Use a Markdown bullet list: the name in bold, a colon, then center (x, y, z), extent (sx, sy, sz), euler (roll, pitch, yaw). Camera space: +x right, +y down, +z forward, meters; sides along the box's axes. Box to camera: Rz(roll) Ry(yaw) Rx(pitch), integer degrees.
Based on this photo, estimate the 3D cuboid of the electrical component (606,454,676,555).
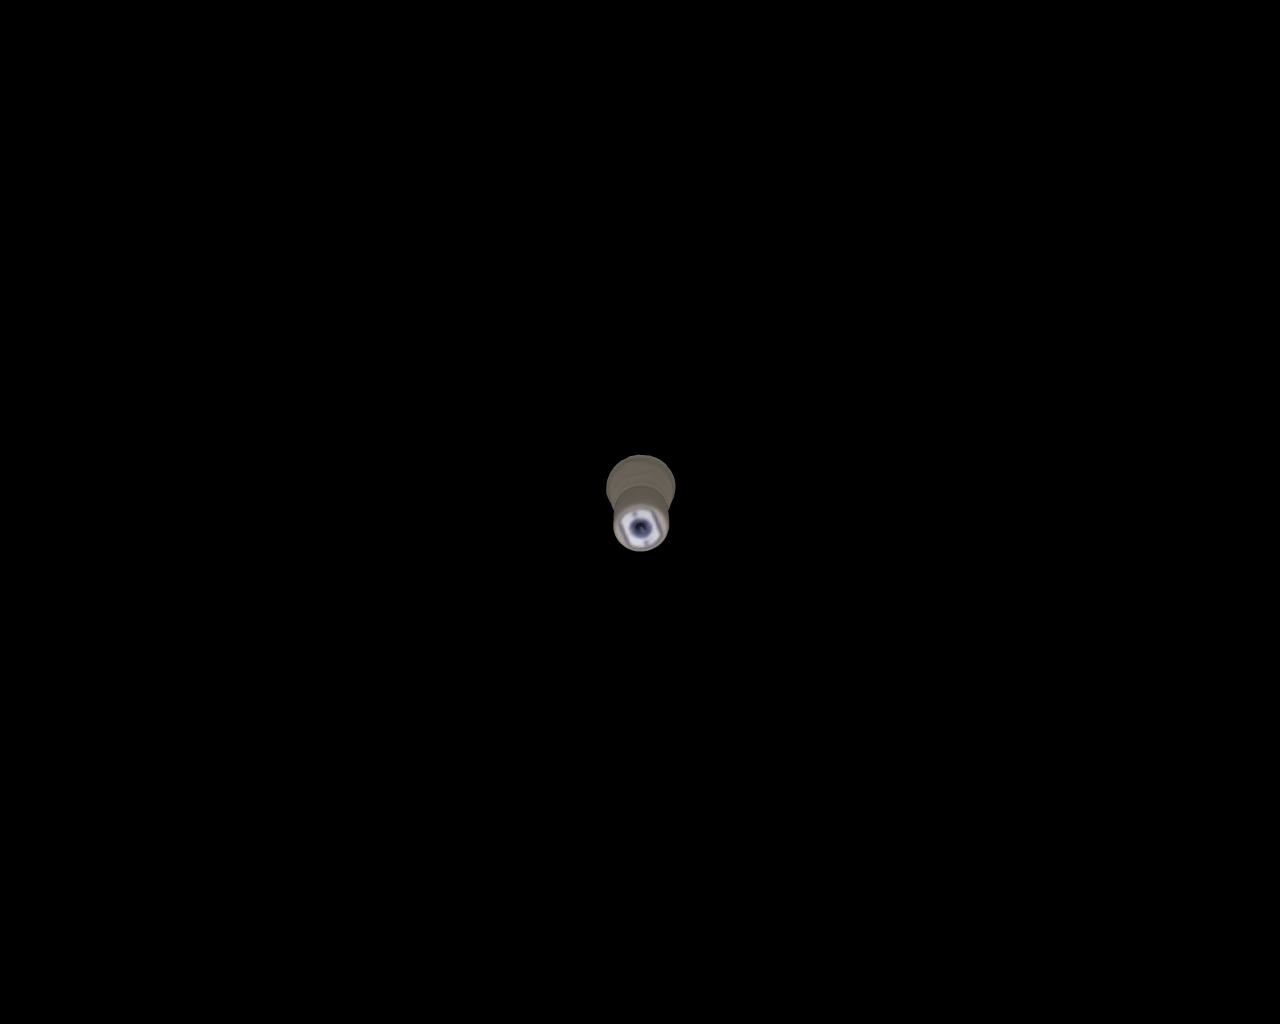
- **electrical component**: center (0.001, -0.003, 0.650), extent (0.044, 0.044, 0.065), euler (0, 25, 0)
